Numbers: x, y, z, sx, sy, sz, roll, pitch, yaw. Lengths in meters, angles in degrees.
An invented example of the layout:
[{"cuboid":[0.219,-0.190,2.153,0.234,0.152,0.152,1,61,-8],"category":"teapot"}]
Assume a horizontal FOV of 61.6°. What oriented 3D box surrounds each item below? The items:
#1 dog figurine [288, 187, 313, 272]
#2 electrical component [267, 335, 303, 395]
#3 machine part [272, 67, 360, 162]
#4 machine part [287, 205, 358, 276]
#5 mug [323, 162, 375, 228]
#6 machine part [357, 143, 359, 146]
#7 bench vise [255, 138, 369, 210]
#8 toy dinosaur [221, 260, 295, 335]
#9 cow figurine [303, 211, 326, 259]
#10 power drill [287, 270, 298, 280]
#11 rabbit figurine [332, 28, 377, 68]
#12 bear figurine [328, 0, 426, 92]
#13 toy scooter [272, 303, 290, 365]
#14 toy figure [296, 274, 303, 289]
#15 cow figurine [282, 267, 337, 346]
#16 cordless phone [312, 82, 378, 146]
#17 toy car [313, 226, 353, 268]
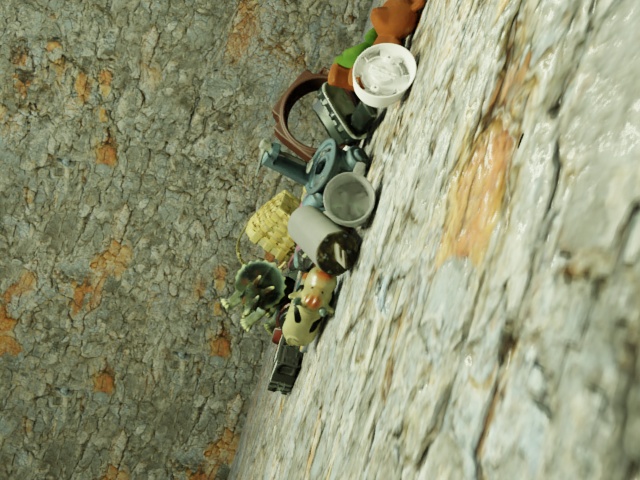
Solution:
[{"cuboid":[-0.012,-0.022,1.318,0.192,0.108,0.219,-85,9,-66],"category":"dog figurine"},{"cuboid":[-0.075,0.275,1.260,0.134,0.058,0.114,-78,9,-51],"category":"electrical component"},{"cuboid":[0.003,-0.289,1.276,0.201,0.201,0.087,-51,-4,-3],"category":"machine part"},{"cuboid":[0.001,-0.003,0.936,0.243,0.079,0.079,43,118,62],"category":"machine part"},{"cuboid":[0.050,-0.069,0.883,0.107,0.081,0.109,78,-157,-79],"category":"mug"},{"cuboid":[0.085,-0.299,1.460,0.179,0.056,0.179,-163,89,-86],"category":"machine part"},{"cuboid":[-0.024,-0.135,1.101,0.223,0.240,0.129,-33,42,53],"category":"bench vise"},{"cuboid":[-0.122,0.154,1.468,0.192,0.131,0.404,-43,-23,16],"category":"toy dinosaur"},{"cuboid":[-0.003,-0.001,1.158,0.167,0.098,0.068,114,166,-56],"category":"cow figurine"},{"cuboid":[-0.031,0.031,1.501,0.232,0.086,0.207,-77,2,-53],"category":"power drill"},{"cuboid":[0.114,-0.403,1.146,0.170,0.121,0.159,-58,6,3],"category":"rabbit figurine"},{"cuboid":[0.111,-0.370,1.002,0.120,0.132,0.195,35,115,55],"category":"bear figurine"},{"cuboid":[-0.083,0.235,1.422,0.135,0.075,0.183,-69,-5,-74],"category":"toy scooter"},{"cuboid":[-0.041,0.155,1.286,0.058,0.064,0.154,38,122,45],"category":"toy figure"},{"cuboid":[-0.022,0.125,1.003,0.127,0.085,0.194,-69,2,-52],"category":"cow figurine"},{"cuboid":[0.059,-0.283,1.131,0.089,0.146,0.184,-31,1,-11],"category":"cordless phone"},{"cuboid":[0.017,0.037,1.072,0.202,0.053,0.089,116,167,-56],"category":"toy car"}]
